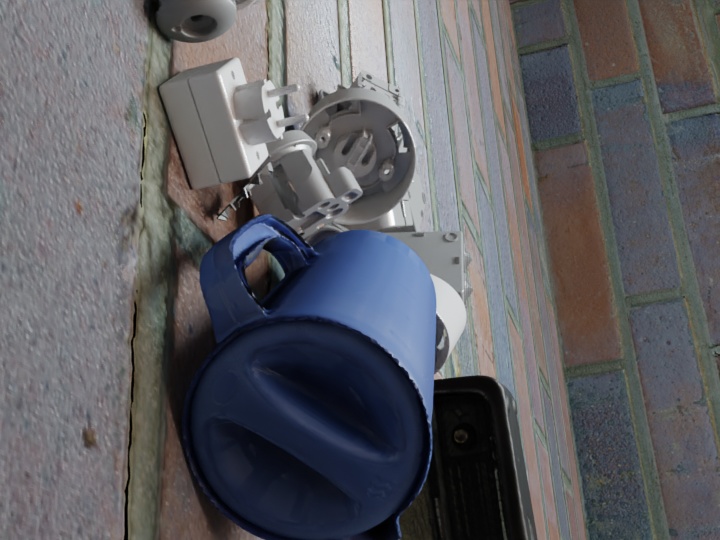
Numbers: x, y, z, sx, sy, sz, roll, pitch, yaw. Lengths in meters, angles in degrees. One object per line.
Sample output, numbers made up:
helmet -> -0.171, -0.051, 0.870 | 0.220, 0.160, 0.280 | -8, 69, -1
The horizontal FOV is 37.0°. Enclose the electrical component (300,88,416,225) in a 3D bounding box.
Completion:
electrical component -> -0.004, -0.094, 0.863 | 0.064, 0.099, 0.099 | -87, 161, -61

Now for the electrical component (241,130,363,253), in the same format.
electrical component -> -0.046, -0.056, 0.726 | 0.057, 0.078, 0.058 | 61, 11, 13

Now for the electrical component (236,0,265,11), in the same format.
electrical component -> -0.082, -0.205, 0.744 | 0.055, 0.045, 0.045 | -62, 139, -68

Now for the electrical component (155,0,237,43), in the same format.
electrical component -> -0.102, -0.172, 0.648 | 0.048, 0.048, 0.062 | 46, 29, -65

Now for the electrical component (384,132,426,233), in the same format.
electrical component -> 0.031, -0.085, 1.080 | 0.099, 0.048, 0.099 | -70, 147, -63

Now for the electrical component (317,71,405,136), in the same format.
electrical component -> 0.004, -0.139, 0.959 | 0.081, 0.063, 0.042 | 24, 43, -19

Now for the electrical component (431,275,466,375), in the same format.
electrical component -> 0.038, 0.047, 0.917 | 0.064, 0.099, 0.099 | -62, 139, -59

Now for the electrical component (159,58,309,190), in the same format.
electrical component -> -0.070, -0.092, 0.647 | 0.047, 0.077, 0.065 | -67, 144, -66

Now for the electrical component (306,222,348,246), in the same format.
electrical component -> 0.000, 0.000, 0.855 | 0.044, 0.079, 0.077 | -60, 165, 5

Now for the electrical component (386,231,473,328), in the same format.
electrical component -> 0.056, 0.008, 1.014 | 0.099, 0.100, 0.048 | -86, 172, -45

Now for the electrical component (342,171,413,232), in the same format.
electrical component -> 0.011, -0.064, 0.976 | 0.095, 0.054, 0.059 | -12, 92, -76
